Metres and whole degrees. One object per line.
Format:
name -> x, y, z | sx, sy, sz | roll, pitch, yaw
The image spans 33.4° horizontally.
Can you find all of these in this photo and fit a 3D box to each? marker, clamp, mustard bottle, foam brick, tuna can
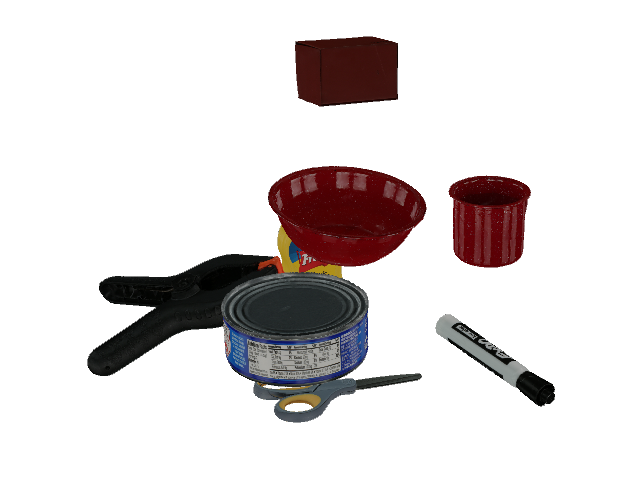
marker -> 0.131, 0.090, 0.806 | 0.020, 0.020, 0.121 | 0, 23, -36
clamp -> -0.113, 0.056, 0.870 | 0.171, 0.039, 0.120 | -14, 38, 13
mustard bottle -> -0.010, 0.012, 1.435 | 0.096, 0.192, 0.058 | -5, 25, -18
foam brick -> 0.023, -0.149, 0.938 | 0.078, 0.051, 0.053 | -8, 20, -23
tuna can -> -0.014, 0.051, 0.623 | 0.086, 0.034, 0.086 | -2, 23, 1

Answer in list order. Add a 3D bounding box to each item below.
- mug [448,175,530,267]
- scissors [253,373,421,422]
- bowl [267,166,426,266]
mug -> 0.203, -0.025, 1.247 | 0.093, 0.081, 0.117 | 19, 33, 38
scissors -> 0.026, 0.175, 1.204 | 0.201, 0.016, 0.096 | 2, 23, -8
bowl -> 0.025, -0.019, 1.097 | 0.162, 0.055, 0.162 | 4, 28, -2
